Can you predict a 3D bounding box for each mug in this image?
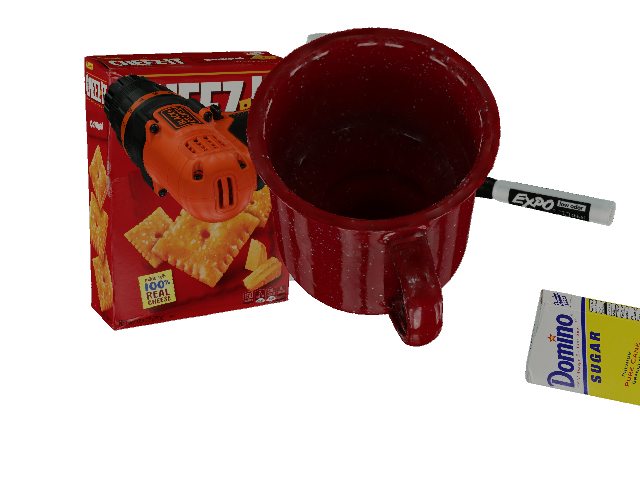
[{"bbox_3d":[0.024,-0.013,0.417,0.093,0.117,0.081,-16,-30,-7],"label":"mug"}]

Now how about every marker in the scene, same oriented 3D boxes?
[{"bbox_3d":[0.166,-0.033,0.826,0.121,0.020,0.020,14,6,26],"label":"marker"}]

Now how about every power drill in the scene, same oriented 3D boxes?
[{"bbox_3d":[-0.034,-0.079,0.690,0.187,0.057,0.185,-17,33,-21],"label":"power drill"}]

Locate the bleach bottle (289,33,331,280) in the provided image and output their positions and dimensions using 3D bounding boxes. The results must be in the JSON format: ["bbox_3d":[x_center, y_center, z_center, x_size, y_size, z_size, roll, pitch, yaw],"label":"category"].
[{"bbox_3d":[-0.009,-0.084,1.087,0.102,0.251,0.068,-5,27,-12],"label":"bleach bottle"}]

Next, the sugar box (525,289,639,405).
[{"bbox_3d":[0.300,0.113,1.066,0.176,0.093,0.048,9,22,8],"label":"sugar box"}]

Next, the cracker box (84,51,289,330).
[{"bbox_3d":[-0.105,-0.044,0.884,0.163,0.214,0.072,-7,21,-28],"label":"cracker box"}]
